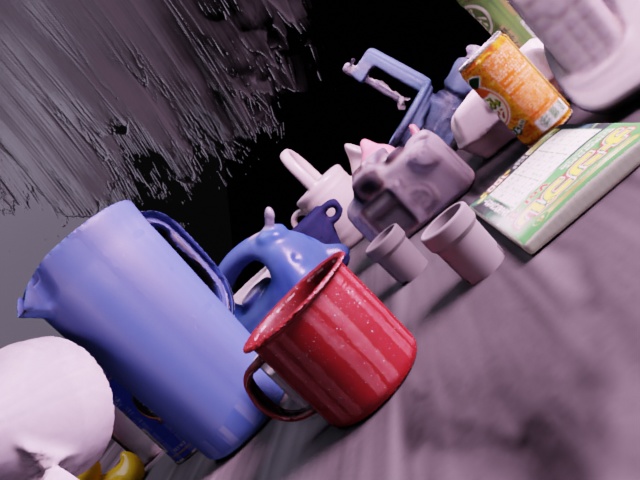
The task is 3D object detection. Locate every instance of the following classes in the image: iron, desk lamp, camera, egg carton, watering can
[{"bbox_3d":[-0.085,0.074,0.747,0.258,0.141,0.119,-41,6,31],"label":"iron"},{"bbox_3d":[-0.209,0.186,0.410,0.118,0.213,0.203,-43,5,13],"label":"desk lamp"},{"bbox_3d":[0.106,-0.078,0.698,0.143,0.101,0.137,-41,6,33],"label":"camera"},{"bbox_3d":[0.219,-0.162,0.653,0.150,0.069,0.107,-40,7,42],"label":"egg carton"},{"bbox_3d":[0.013,-0.087,0.966,0.173,0.194,0.101,-45,5,-6],"label":"watering can"}]

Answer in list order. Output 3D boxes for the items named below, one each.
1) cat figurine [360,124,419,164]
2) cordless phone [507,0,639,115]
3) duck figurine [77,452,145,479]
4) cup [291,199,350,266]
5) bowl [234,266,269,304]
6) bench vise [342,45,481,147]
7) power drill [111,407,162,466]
[{"bbox_3d":[0.112,-0.113,0.826,0.128,0.118,0.067,-45,6,-12],"label":"cat figurine"},{"bbox_3d":[0.206,-0.201,0.416,0.147,0.185,0.094,-40,7,39],"label":"cordless phone"},{"bbox_3d":[-0.290,0.313,0.748,0.105,0.086,0.077,-47,6,-23],"label":"duck figurine"},{"bbox_3d":[0.008,0.003,0.846,0.117,0.095,0.092,-42,6,22],"label":"cup"},{"bbox_3d":[-0.106,0.111,0.992,0.167,0.075,0.167,-44,5,6],"label":"bowl"},{"bbox_3d":[0.156,-0.236,0.900,0.207,0.220,0.121,-44,5,2],"label":"bench vise"},{"bbox_3d":[-0.304,0.227,0.861,0.075,0.208,0.230,-40,7,38],"label":"power drill"}]
